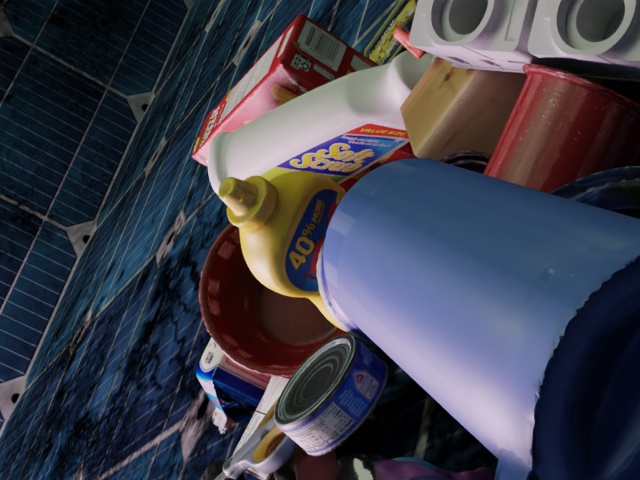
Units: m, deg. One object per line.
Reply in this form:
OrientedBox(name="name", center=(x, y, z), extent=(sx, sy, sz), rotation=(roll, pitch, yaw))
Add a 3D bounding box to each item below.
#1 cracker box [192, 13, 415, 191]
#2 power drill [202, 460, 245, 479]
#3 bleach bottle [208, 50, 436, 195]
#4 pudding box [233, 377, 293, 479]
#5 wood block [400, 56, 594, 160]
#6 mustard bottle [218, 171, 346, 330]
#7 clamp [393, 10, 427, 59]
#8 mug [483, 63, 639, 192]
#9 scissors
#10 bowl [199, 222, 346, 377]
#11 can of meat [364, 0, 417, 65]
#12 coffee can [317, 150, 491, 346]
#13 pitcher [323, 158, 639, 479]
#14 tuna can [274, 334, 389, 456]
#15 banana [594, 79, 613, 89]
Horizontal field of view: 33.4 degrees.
OrientedBox(name="cracker box", center=(-0.010, -0.105, 1.051), extent=(0.214, 0.164, 0.072), rotation=(-35, 29, 54))
OrientedBox(name="power drill", center=(-0.113, 0.297, 0.905), extent=(0.188, 0.057, 0.184), rotation=(-57, 18, 14))
OrientedBox(name="bleach bottle", center=(0.019, -0.099, 0.906), extent=(0.251, 0.102, 0.068), rotation=(-27, 56, 41))
OrientedBox(name="pudding box", center=(-0.028, 0.164, 0.904), extent=(0.090, 0.039, 0.114), rotation=(-64, 16, -11))
OrientedBox(name="wood block", center=(0.155, -0.138, 0.761), extent=(0.206, 0.090, 0.091), rotation=(-53, 20, 24))
OrientedBox(name="mustard bottle", center=(-0.005, 0.001, 0.824), extent=(0.058, 0.191, 0.096), rotation=(15, 77, 50))
OrientedBox(name="clamp", center=(0.121, -0.205, 0.813), extent=(0.171, 0.039, 0.120), rotation=(-49, -8, -33))
OrientedBox(name="mug", center=(0.151, -0.051, 0.660), extent=(0.117, 0.093, 0.081), rotation=(-14, -51, -83))
OrientedBox(name="scissors", center=(-0.064, 0.185, 0.845), extent=(0.202, 0.016, 0.096), rotation=(-50, 12, 16))
OrientedBox(name="bowl", center=(-0.023, 0.045, 0.948), extent=(0.162, 0.162, 0.055), rotation=(-64, -20, -8))
OrientedBox(name="can of meat", center=(0.092, -0.192, 1.076), extent=(0.102, 0.057, 0.084), rotation=(-53, 21, 25))
OrientedBox(name="coffee can", center=(0.074, 0.010, 0.741), extent=(0.141, 0.102, 0.102), rotation=(-32, 34, 57))
OrientedBox(name="pitcher", center=(0.104, 0.027, 0.528), extent=(0.243, 0.149, 0.145), rotation=(-146, 60, -62))
OrientedBox(name="tuna can", center=(0.007, 0.109, 0.758), extent=(0.086, 0.033, 0.086), rotation=(-43, 16, 15))
OrientedBox(name="banana", center=(0.237, -0.144, 0.635), extent=(0.198, 0.037, 0.069), rotation=(153, 127, -62))
